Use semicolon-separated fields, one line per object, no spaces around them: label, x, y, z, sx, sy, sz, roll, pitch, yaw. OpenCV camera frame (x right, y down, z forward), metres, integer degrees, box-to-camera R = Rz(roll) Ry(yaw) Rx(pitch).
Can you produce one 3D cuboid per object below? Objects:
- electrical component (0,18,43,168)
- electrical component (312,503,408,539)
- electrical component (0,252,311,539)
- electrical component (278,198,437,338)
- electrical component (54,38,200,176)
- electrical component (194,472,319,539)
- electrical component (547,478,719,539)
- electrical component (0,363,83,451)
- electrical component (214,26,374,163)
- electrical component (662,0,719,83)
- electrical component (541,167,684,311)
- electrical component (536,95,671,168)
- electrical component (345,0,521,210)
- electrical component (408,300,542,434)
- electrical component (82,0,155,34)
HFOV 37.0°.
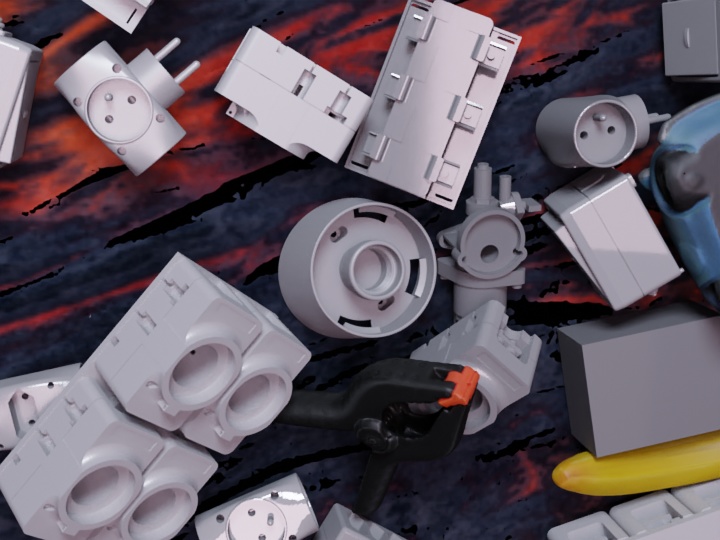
electrical component;-0.231;-0.112;0.663;0.061;0.061;0.096;19;97;-12
electrical component;0.001;0.224;0.769;0.083;0.047;0.075;30;94;-13
electrical component;-0.129;0.096;0.693;0.186;0.060;0.105;-50;139;2
electrical component;0.000;0.000;0.733;0.099;0.064;0.099;-1;92;-20
electrical component;-0.139;-0.114;0.687;0.079;0.044;0.077;-41;103;0
electrical component;-0.065;0.193;0.750;0.077;0.044;0.079;-23;89;-5
electrical component;0.225;0.217;0.797;0.150;0.061;0.089;-18;102;-6
electrical component;-0.215;0.108;0.715;0.077;0.043;0.079;-12;102;-7
electrical component;-0.046;-0.110;0.700;0.089;0.050;0.055;30;94;-13
electrical component;0.246;-0.157;0.715;0.061;0.096;0.061;-8;101;-8
electrical component;0.174;-0.017;0.744;0.061;0.061;0.096;-31;104;6
electrical component;0.168;-0.096;0.723;0.079;0.077;0.043;-11;101;-7
electrical component;0.047;-0.110;0.703;0.079;0.063;0.121;22;96;3
electrical component;0.072;0.072;0.726;0.050;0.055;0.089;41;130;-13
electrical component;-0.136;-0.191;0.664;0.042;0.064;0.081;34;93;-12
